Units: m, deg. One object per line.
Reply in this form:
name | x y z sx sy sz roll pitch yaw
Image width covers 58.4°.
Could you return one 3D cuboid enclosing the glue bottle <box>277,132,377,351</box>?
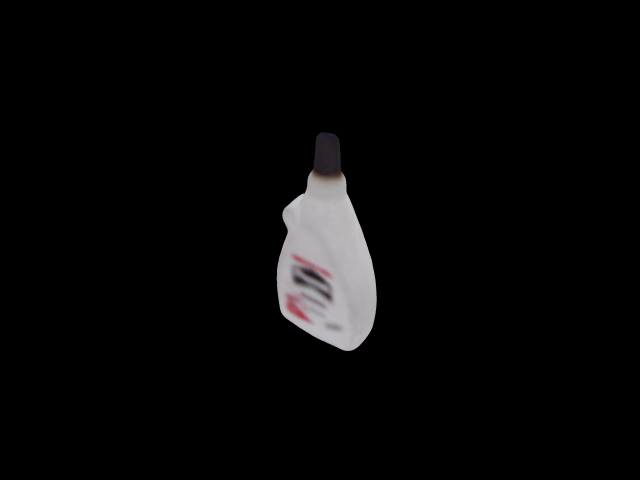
glue bottle | 0.004 0.001 0.400 0.078 0.173 0.037 22 45 24
